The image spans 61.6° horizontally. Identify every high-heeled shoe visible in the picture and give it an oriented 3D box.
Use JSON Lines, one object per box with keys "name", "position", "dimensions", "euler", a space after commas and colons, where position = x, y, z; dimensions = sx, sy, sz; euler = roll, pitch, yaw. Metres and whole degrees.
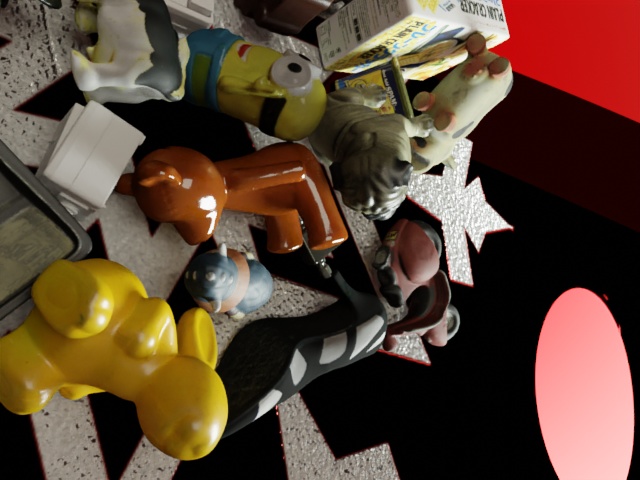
{"name": "high-heeled shoe", "position": [-0.018, 0.141, 0.589], "dimensions": [0.249, 0.086, 0.145], "euler": [-45, 133, -21]}

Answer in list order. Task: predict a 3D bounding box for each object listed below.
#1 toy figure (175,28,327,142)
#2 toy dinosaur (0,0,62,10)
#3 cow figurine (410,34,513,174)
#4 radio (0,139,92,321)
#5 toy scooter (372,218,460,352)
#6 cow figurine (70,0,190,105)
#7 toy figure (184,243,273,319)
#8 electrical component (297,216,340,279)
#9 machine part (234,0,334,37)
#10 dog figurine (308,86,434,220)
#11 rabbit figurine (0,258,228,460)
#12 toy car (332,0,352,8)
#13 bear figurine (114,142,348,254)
{"name": "toy figure", "position": [-0.079, -0.159, 0.540], "dimensions": [0.180, 0.089, 0.082], "euler": [16, 64, 10]}
{"name": "toy dinosaur", "position": [-0.272, -0.240, 0.350], "dimensions": [0.471, 0.105, 0.198], "euler": [-67, 145, -58]}
{"name": "cow figurine", "position": [0.185, -0.174, 0.753], "dimensions": [0.086, 0.195, 0.127], "euler": [50, 20, 24]}
{"name": "radio", "position": [-0.294, 0.026, 0.367], "dimensions": [0.229, 0.073, 0.131], "euler": [-47, 111, -36]}
{"name": "toy scooter", "position": [0.114, 0.070, 0.702], "dimensions": [0.135, 0.075, 0.183], "euler": [-28, 103, -36]}
{"name": "cow figurine", "position": [-0.167, -0.202, 0.474], "dimensions": [0.098, 0.068, 0.167], "euler": [-3, 81, -13]}
{"name": "toy figure", "position": [-0.086, 0.041, 0.503], "dimensions": [0.154, 0.058, 0.064], "euler": [39, 30, -74]}
{"name": "electrical component", "position": [-0.001, -0.002, 0.652], "dimensions": [0.063, 0.021, 0.094], "euler": [-36, 104, -39]}
{"name": "machine part", "position": [-0.036, -0.324, 0.597], "dimensions": [0.056, 0.179, 0.179], "euler": [0, 81, -38]}
{"name": "dog figurine", "position": [0.031, -0.104, 0.593], "dimensions": [0.190, 0.173, 0.121], "euler": [-41, 144, -62]}
{"name": "rabbit figurine", "position": [-0.145, 0.105, 0.431], "dimensions": [0.173, 0.162, 0.122], "euler": [36, 92, 10]}
{"name": "toy car", "position": [0.041, -0.380, 0.746], "dimensions": [0.089, 0.053, 0.202], "euler": [44, 52, -19]}
{"name": "bear figurine", "position": [-0.086, -0.034, 0.526], "dimensions": [0.196, 0.120, 0.131], "euler": [-18, 96, -39]}
